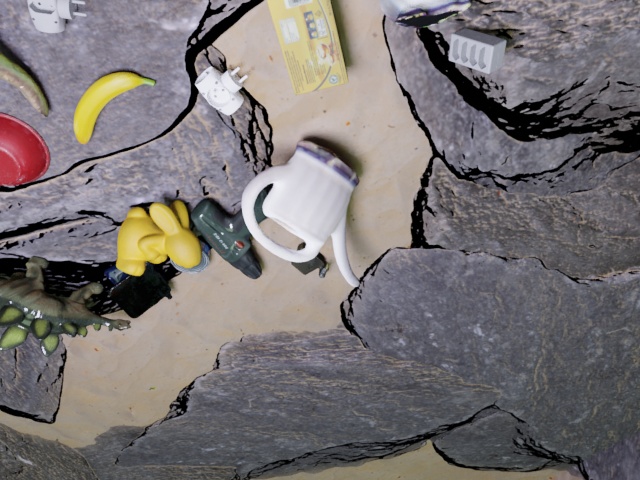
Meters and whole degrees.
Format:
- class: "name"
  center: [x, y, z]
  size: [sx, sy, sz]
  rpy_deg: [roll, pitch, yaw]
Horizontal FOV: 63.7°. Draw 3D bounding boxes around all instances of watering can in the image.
- class: "watering can"
  center: [0.003, -0.051, 1.011]
  size: [0.343, 0.105, 0.225]
  rpy_deg: [32, 85, -38]

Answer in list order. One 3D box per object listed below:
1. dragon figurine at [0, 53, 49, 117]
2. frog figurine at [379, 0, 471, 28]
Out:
- class: "dragon figurine"
  center: [-0.541, -0.305, 0.720]
  size: [0.122, 0.248, 0.402]
  rpy_deg: [-22, 127, 10]
- class: "frog figurine"
  center: [0.152, -0.409, 0.777]
  size: [0.137, 0.123, 0.159]
  rpy_deg: [-9, 95, 15]
